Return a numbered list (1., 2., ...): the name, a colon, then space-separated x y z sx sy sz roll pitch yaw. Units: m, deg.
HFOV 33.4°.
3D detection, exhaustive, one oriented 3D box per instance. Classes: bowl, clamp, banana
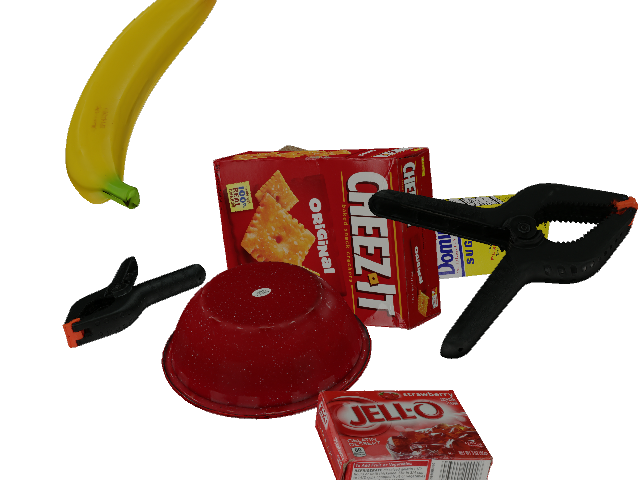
1. bowl: -0.042 0.062 0.807 0.162 0.055 0.162 -3 31 1
2. clamp: -0.207 0.064 1.170 0.120 0.039 0.171 -5 26 30
3. clamp: 0.157 0.010 0.841 0.210 0.164 0.036 -9 -38 -8
4. banana: -0.114 -0.089 0.655 0.070 0.197 0.037 0 -38 16

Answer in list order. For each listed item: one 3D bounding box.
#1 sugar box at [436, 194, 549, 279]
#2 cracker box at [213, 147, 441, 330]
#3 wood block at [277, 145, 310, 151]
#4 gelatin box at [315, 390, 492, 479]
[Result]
1. sugar box: 0.193 -0.005 1.303 0.176 0.093 0.048 -7 22 -21
2. cracker box: 0.003 -0.005 1.041 0.214 0.164 0.071 3 14 35
3. wood block: -0.035 -0.004 1.345 0.090 0.206 0.090 18 23 15
4. gelatin box: 0.047 0.118 0.631 0.089 0.030 0.073 2 23 -14
